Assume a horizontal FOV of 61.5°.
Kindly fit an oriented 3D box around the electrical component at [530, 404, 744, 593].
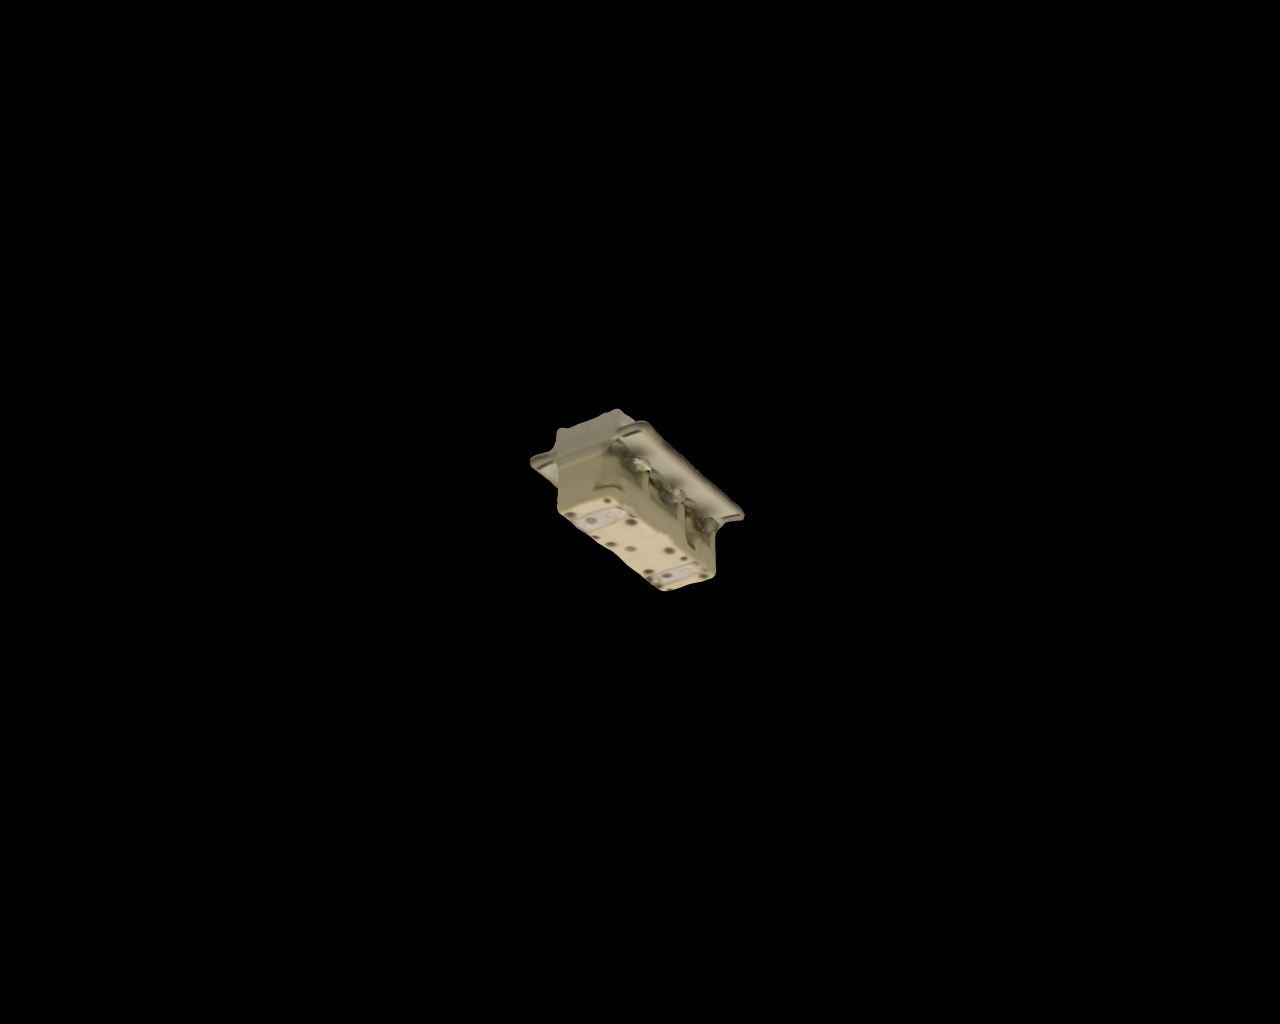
[{"bbox_3d":[0.001,-0.003,0.650,0.078,0.063,0.121,-18,-35,27],"label":"electrical component"}]
